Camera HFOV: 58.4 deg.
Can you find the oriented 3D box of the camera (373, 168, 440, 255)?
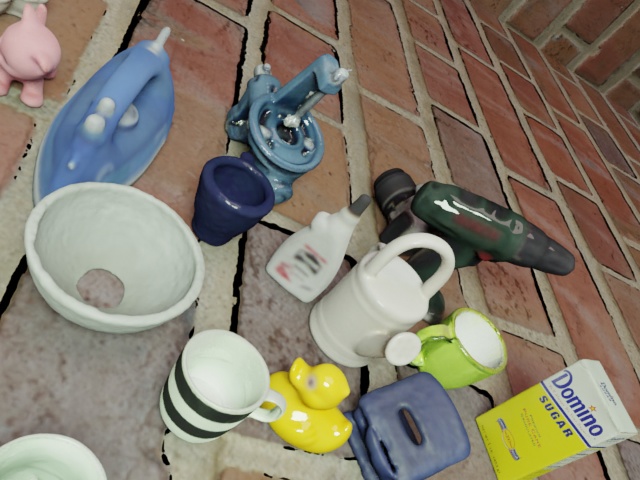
[{"bbox_3d":[0.158,-0.055,0.939,0.144,0.100,0.136,1,52,-41],"label":"camera"}]

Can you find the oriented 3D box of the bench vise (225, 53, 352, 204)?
[{"bbox_3d":[-0.054,-0.186,0.781,0.122,0.219,0.207,-12,61,-47],"label":"bench vise"}]

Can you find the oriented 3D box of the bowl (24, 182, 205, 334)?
[{"bbox_3d":[-0.202,0.028,0.554,0.168,0.074,0.167,24,40,-22],"label":"bowl"}]

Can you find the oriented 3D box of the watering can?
[{"bbox_3d":[0.081,0.068,0.668,0.101,0.193,0.172,6,49,-38],"label":"watering can"}]

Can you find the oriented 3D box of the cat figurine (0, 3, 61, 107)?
[{"bbox_3d":[-0.329,-0.219,0.651,0.067,0.117,0.127,18,43,-29],"label":"cat figurine"}]

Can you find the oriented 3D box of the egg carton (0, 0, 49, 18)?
[{"bbox_3d":[-0.428,-0.355,0.740,0.150,0.069,0.107,49,37,10],"label":"egg carton"}]

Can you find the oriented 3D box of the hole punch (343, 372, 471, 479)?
[{"bbox_3d":[0.093,0.211,0.621,0.101,0.091,0.108,-1,54,-42],"label":"hole punch"}]

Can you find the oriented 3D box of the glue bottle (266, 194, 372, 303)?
[{"bbox_3d":[0.006,0.002,0.684,0.078,0.173,0.037,37,37,-5],"label":"glue bottle"}]

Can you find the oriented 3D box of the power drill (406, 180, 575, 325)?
[{"bbox_3d":[0.202,0.027,0.806,0.230,0.208,0.075,34,37,-10],"label":"power drill"}]

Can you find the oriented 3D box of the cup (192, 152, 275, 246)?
[{"bbox_3d":[-0.113,-0.048,0.693,0.092,0.094,0.117,27,39,-19],"label":"cup"}]

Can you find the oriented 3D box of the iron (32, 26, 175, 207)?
[{"bbox_3d":[-0.231,-0.139,0.640,0.119,0.141,0.258,29,38,-16],"label":"iron"}]

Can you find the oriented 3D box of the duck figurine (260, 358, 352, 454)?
[{"bbox_3d":[-0.002,0.164,0.587,0.104,0.086,0.078,41,36,-1],"label":"duck figurine"}]
